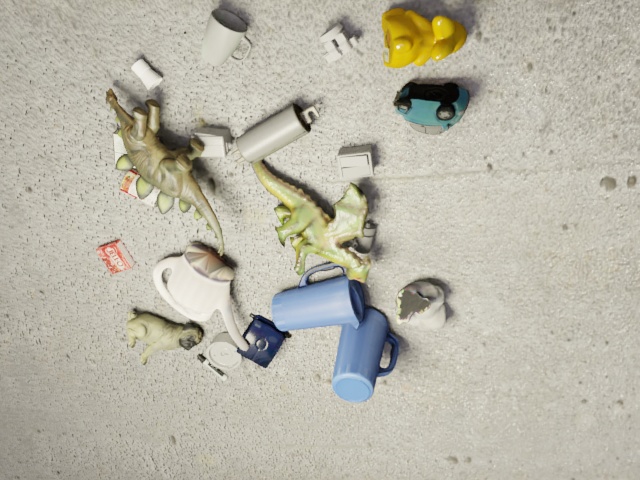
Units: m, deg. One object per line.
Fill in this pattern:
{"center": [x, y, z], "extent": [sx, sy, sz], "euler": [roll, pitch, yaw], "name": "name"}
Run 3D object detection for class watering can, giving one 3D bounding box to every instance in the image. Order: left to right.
{"center": [-0.305, 0.148, 1.432], "extent": [0.348, 0.106, 0.220], "euler": [34, 118, 1], "name": "watering can"}

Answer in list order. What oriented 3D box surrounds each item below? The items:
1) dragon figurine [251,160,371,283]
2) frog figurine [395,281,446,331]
{"center": [0.004, -0.064, 1.273], "extent": [0.241, 0.123, 0.408], "euler": [-22, 98, 15], "name": "dragon figurine"}
{"center": [0.283, 0.179, 1.383], "extent": [0.158, 0.125, 0.136], "euler": [18, 117, -43], "name": "frog figurine"}
